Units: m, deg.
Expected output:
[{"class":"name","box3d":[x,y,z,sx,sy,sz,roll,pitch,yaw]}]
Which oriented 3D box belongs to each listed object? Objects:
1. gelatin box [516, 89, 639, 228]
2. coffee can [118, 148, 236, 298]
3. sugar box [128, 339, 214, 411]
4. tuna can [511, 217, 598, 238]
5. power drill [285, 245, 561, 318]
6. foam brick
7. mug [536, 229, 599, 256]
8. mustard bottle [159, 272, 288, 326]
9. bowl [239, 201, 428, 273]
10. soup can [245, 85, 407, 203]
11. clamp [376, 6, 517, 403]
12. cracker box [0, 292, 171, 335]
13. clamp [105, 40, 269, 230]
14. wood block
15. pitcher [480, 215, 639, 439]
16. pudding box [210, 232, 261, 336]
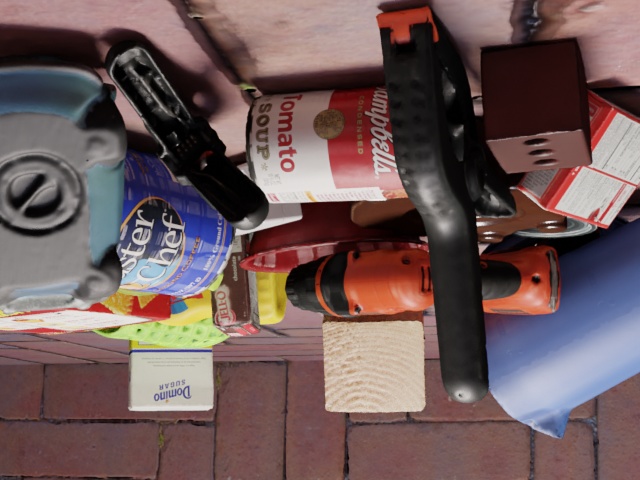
[{"class":"gelatin box","box3d":[0.173,-0.050,0.671,0.089,0.073,0.030,11,-154,-49]},{"class":"coffee can","box3d":[-0.144,-0.016,0.763,0.103,0.103,0.140,-9,167,39]},{"class":"sugar box","box3d":[-0.168,0.103,1.199,0.093,0.176,0.048,2,169,-14]},{"class":"tuna can","box3d":[0.189,-0.026,0.890,0.086,0.034,0.086,3,168,0]},{"class":"power drill","box3d":[0.085,0.036,0.866,0.187,0.057,0.185,-1,178,-31]},{"class":"foam brick","box3d":[0.123,-0.073,0.598,0.053,0.051,0.078,-4,169,19]},{"class":"mug","box3d":[0.246,0.027,1.060,0.117,0.093,0.081,18,179,14]},{"class":"mustard bottle","box3d":[-0.130,0.037,1.068,0.192,0.096,0.058,-3,168,15]},{"class":"bowl","box3d":[0.010,-0.010,0.903,0.162,0.055,0.162,-5,170,-1]},{"class":"soup can","box3d":[0.014,-0.057,0.638,0.102,0.068,0.068,-2,169,16]},{"class":"clamp","box3d":[0.069,-0.026,0.573,0.036,0.164,0.210,-5,138,21]},{"class":"cracker box","box3d":[-0.264,0.041,0.972,0.164,0.072,0.213,-8,168,29]},{"class":"clamp","box3d":[-0.081,-0.061,0.626,0.039,0.120,0.171,-34,-170,-8]},{"class":"wood block","box3d":[0.054,0.074,1.020,0.090,0.091,0.206,-1,-159,5]},{"class":"pitcher","box3d":[0.252,0.048,0.935,0.243,0.149,0.145,-33,-162,27]},{"class":"pudding box","box3d":[-0.079,0.029,0.975,0.039,0.113,0.090,-4,169,1]}]
